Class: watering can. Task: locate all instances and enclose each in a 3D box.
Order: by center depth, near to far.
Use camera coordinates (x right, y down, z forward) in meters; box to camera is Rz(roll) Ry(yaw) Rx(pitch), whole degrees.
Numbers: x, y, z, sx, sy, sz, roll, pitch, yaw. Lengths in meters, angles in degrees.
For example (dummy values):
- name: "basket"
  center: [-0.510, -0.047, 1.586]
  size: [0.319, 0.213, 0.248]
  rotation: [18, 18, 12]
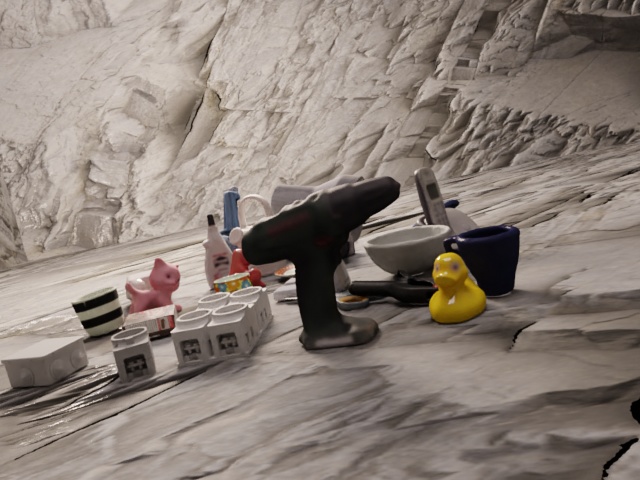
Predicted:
- name: "watering can"
  center: [-0.148, -0.013, 1.376]
  size: [0.100, 0.194, 0.173]
  rotation: [-11, 8, 9]

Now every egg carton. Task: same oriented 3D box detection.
- name: "egg carton"
  center: [-0.395, 0.111, 1.328]
  size: [0.107, 0.069, 0.150]
  rotation: [-15, 9, -18]

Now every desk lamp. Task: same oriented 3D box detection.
- name: "desk lamp"
  center: [-0.002, -0.008, 1.060]
  size: [0.202, 0.213, 0.118]
  rotation: [-9, 9, 19]

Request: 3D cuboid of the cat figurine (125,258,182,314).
- name: "cat figurine"
  center: [-0.335, 0.096, 1.172]
  size: [0.128, 0.118, 0.067]
  rotation: [-18, 10, -34]

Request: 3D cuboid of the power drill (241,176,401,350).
- name: "power drill"
  center: [0.013, 0.034, 0.770]
  size: [0.229, 0.208, 0.076]
  rotation: [-9, 9, 18]

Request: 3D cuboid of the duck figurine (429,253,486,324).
- name: "duck figurine"
  center: [0.184, 0.058, 0.788]
  size: [0.077, 0.086, 0.105]
  rotation: [-7, 10, 31]

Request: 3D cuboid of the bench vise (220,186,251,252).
- name: "bench vise"
  center: [-0.221, -0.032, 1.527]
  size: [0.121, 0.220, 0.207]
  rotation: [-12, 8, 0]

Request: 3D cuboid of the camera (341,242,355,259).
- name: "camera"
  center: [0.012, 0.005, 1.355]
  size: [0.143, 0.101, 0.136]
  rotation: [-12, 8, -3]

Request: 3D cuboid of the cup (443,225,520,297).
- name: "cup"
  center: [0.240, 0.034, 0.845]
  size: [0.117, 0.095, 0.092]
  rotation: [-5, 11, 40]

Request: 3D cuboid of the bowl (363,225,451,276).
- name: "bowl"
  center: [0.169, 0.025, 1.080]
  size: [0.167, 0.075, 0.167]
  rotation: [-12, 8, 2]

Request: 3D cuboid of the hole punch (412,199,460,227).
- name: "hole punch"
  center: [0.271, -0.042, 1.339]
  size: [0.100, 0.091, 0.109]
  rotation: [-5, 11, 40]

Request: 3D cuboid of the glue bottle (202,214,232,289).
- name: "glue bottle"
  center: [-0.240, 0.023, 1.335]
  size: [0.078, 0.173, 0.037]
  rotation: [-16, 9, -25]

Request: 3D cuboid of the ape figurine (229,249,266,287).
- name: "ape figurine"
  center: [-0.165, 0.064, 1.239]
  size: [0.076, 0.092, 0.077]
  rotation: [-14, 8, -14]

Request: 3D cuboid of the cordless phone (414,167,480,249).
- name: "cordless phone"
  center: [0.258, -0.066, 1.189]
  size: [0.093, 0.185, 0.148]
  rotation: [-4, 12, 44]
